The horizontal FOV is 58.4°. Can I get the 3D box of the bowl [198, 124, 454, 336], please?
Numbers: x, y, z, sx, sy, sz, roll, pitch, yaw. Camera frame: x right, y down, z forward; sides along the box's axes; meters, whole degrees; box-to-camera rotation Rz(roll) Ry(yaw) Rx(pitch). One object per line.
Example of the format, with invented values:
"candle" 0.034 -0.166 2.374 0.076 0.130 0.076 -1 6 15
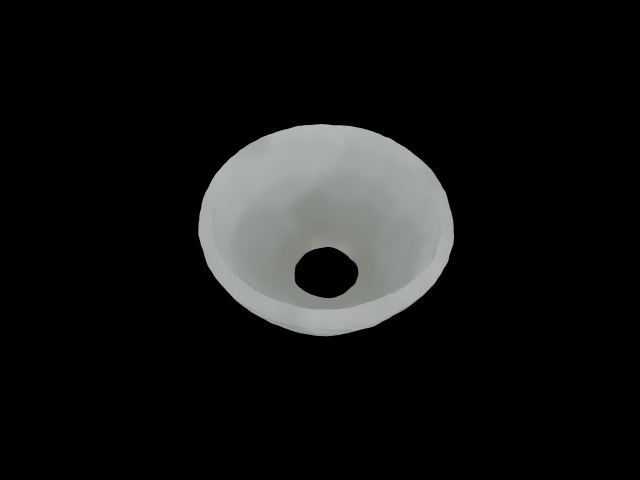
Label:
"bowl" 0.004 0.001 0.400 0.167 0.075 0.167 0 54 0
